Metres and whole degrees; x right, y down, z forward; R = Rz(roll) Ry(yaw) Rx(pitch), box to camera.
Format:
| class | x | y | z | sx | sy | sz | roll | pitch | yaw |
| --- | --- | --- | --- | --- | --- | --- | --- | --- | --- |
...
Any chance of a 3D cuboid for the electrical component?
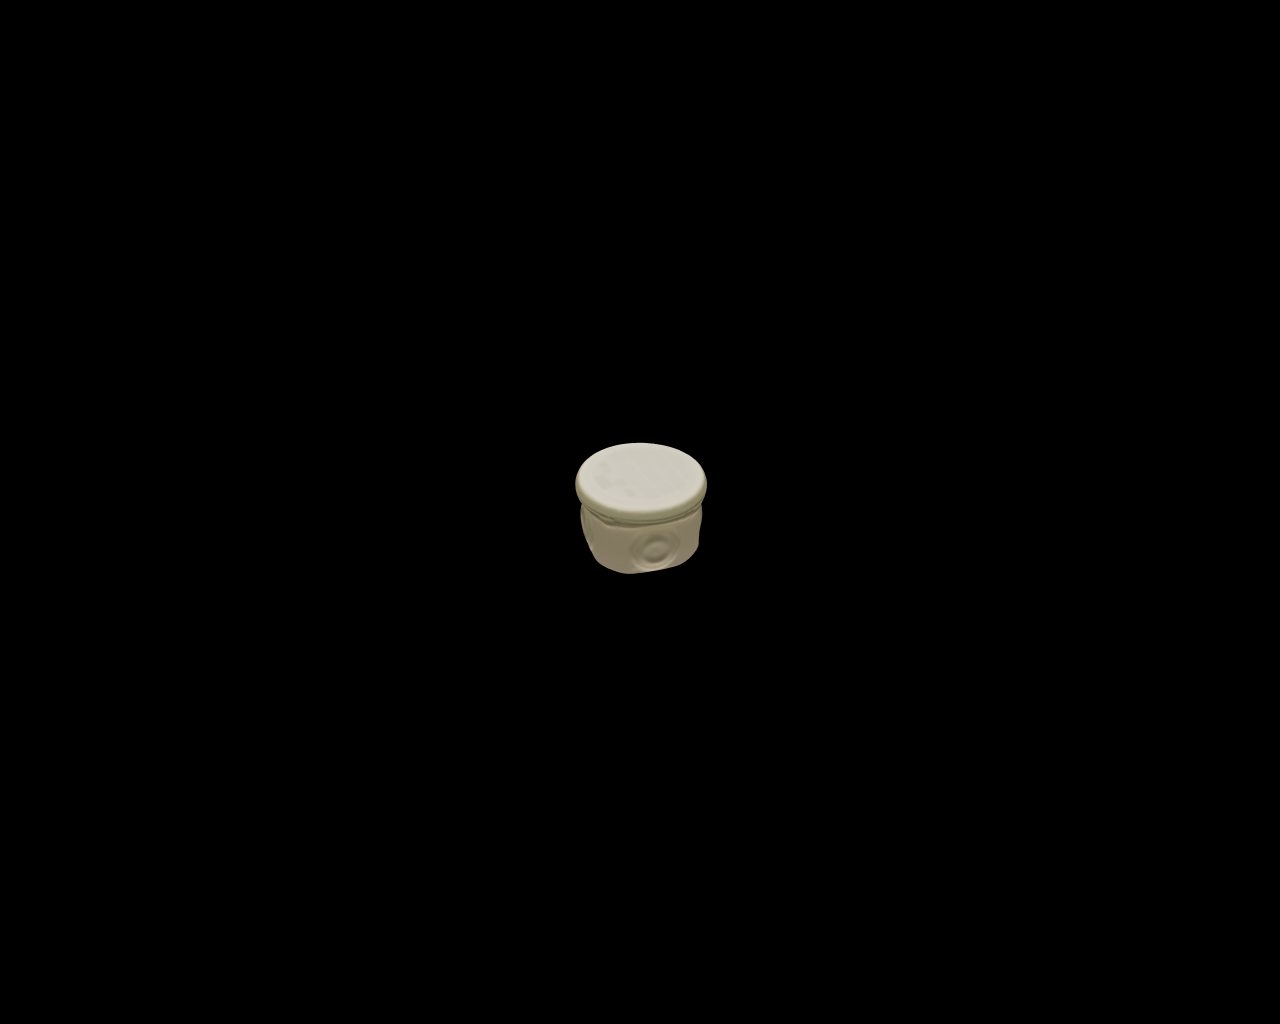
| class | x | y | z | sx | sy | sz | roll | pitch | yaw |
| --- | --- | --- | --- | --- | --- | --- | --- | --- | --- |
| electrical component | 0.001 | -0.003 | 0.650 | 0.080 | 0.050 | 0.080 | 0 | 35 | 0 |
